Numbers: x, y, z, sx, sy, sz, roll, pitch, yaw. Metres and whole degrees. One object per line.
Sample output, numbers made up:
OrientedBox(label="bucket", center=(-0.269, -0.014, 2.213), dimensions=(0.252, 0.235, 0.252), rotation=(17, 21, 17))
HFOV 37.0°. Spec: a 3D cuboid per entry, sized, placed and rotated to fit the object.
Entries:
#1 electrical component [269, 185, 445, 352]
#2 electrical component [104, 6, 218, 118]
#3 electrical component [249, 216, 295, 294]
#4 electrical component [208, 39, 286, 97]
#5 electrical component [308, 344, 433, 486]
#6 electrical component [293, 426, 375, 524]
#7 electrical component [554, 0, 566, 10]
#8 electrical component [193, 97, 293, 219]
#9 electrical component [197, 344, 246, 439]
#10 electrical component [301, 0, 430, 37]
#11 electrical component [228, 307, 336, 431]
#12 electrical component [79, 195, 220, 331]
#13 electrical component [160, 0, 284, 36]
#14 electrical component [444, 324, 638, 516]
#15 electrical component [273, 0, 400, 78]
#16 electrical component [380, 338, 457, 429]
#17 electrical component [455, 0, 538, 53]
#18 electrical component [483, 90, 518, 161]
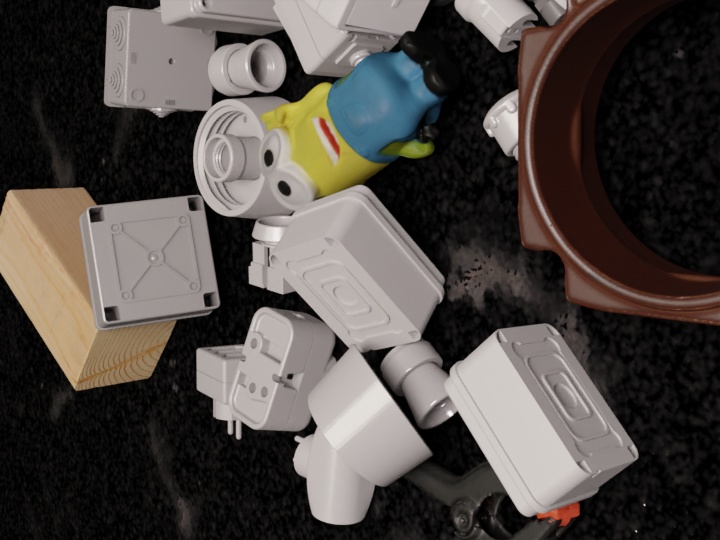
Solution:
OrientedBox(label="electrical component", center=(0.000, 0.000, 0.794), dimensions=(0.078, 0.057, 0.113), rotation=(-16, 124, 44))
OrientedBox(label="electrical component", center=(-0.177, -0.187, 0.962), dimensions=(0.048, 0.100, 0.099), rotation=(19, 107, 56))
OrientedBox(label="electrical component", center=(-0.066, -0.014, 0.905), dimensions=(0.066, 0.048, 0.055), rotation=(16, 112, 43))
OrientedBox(label="electrical component", center=(-0.097, -0.172, 0.921), dimensions=(0.055, 0.045, 0.045), rotation=(3, 96, 45))
OrientedBox(label="electrical component", center=(0.010, 0.107, 0.790), dimensions=(0.064, 0.099, 0.099), rotation=(-42, 62, 11))
OrientedBox(label="electrical component", center=(-0.027, 0.158, 0.881), dimensions=(0.079, 0.044, 0.077), rotation=(15, 104, 43))
OrientedBox(label="electrical component", center=(0.144, -0.193, 0.677), dimensions=(0.047, 0.055, 0.055), rotation=(-45, 63, 33))
OrientedBox(label="electrical component", center=(-0.099, -0.095, 0.918), dimensions=(0.108, 0.060, 0.108), rotation=(5, 97, 44))
OrientedBox(label="electrical component", center=(-0.111, 0.109, 0.947), dimensions=(0.066, 0.047, 0.076), rotation=(11, 102, 60))
OrientedBox(label="electrical component", center=(0.004, -0.202, 0.750), dimensions=(0.061, 0.096, 0.061), rotation=(46, 124, 30))
OrientedBox(label="electrical component", center=(-0.061, 0.083, 0.891), dimensions=(0.054, 0.059, 0.095), rotation=(25, 100, 44))
OrientedBox(label="electrical component", center=(-0.191, -0.007, 0.978), dimensions=(0.056, 0.109, 0.108), rotation=(158, 103, -68))
OrientedBox(label="electrical component", center=(-0.107, -0.253, 0.880), dimensions=(0.056, 0.109, 0.108), rotation=(-2, 92, 47))
OrientedBox(label="electrical component", center=(0.118, 0.098, 0.711), dimensions=(0.057, 0.078, 0.113), rotation=(-47, 62, 33))
OrientedBox(label="electrical component", center=(-0.019, -0.189, 0.831), dimensions=(0.061, 0.062, 0.096), rotation=(-38, 68, 40))
OrientedBox(label="electrical component", center=(0.047, 0.084, 0.802), dimensions=(0.055, 0.045, 0.045), rotation=(52, 126, 29))
OrientedBox(label="electrical component", center=(0.094, -0.178, 0.738), dimensions=(0.046, 0.040, 0.040), rotation=(53, 127, 20))
OrientedBox(label="electrical component", center=(0.116, -0.089, 0.721), dimensions=(0.048, 0.048, 0.062), rotation=(-40, 74, 39))
